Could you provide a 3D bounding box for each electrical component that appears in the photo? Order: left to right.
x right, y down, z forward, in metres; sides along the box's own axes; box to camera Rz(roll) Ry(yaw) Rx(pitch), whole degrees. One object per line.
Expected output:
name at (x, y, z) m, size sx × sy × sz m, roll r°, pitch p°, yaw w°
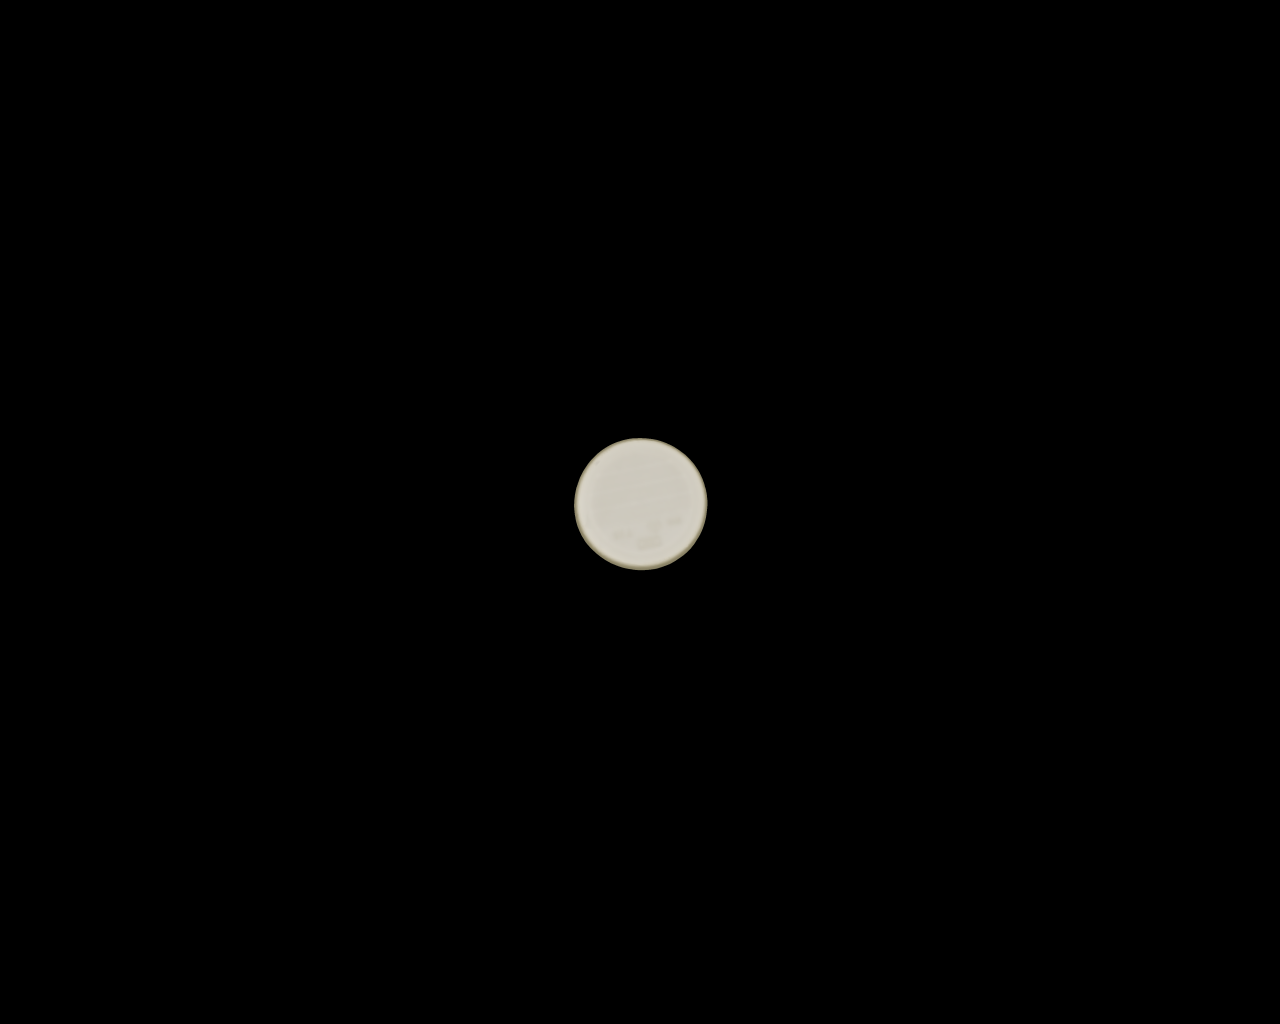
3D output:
electrical component at (0.001, -0.003, 0.650) m, size 0.080 × 0.080 × 0.051 m, roll 0°, pitch -7°, yaw 0°
